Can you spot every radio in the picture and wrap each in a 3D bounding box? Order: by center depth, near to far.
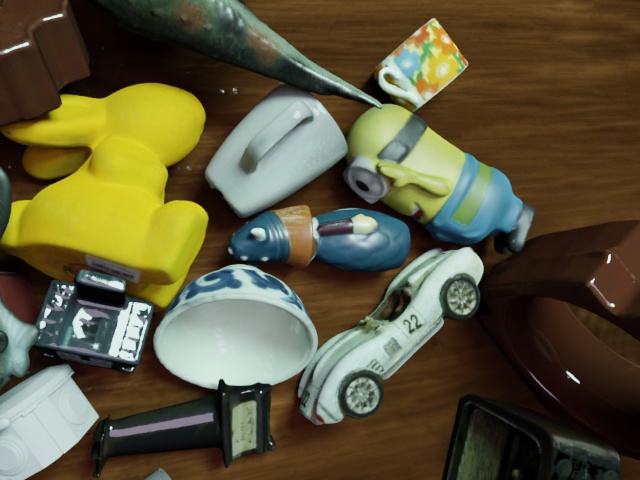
[{"bbox_3d":[0.157,0.257,0.442,0.073,0.131,0.229,16,81,-15],"label":"radio"}]

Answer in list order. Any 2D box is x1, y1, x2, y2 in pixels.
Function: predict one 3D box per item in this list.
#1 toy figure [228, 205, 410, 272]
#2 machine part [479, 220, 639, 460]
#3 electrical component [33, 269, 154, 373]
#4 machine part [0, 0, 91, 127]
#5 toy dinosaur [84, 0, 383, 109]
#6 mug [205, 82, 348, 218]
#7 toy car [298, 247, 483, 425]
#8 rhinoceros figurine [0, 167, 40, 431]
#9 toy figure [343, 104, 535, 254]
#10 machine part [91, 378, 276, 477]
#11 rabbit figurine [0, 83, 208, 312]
[{"bbox_3d":[-0.001,0.001,0.459,0.154,0.058,0.064,4,117,-16],"label":"toy figure"},{"bbox_3d":[0.249,0.086,0.446,0.087,0.201,0.201,-40,95,-17],"label":"machine part"},{"bbox_3d":[-0.157,0.060,0.379,0.075,0.119,0.048,17,67,-20],"label":"electrical component"},{"bbox_3d":[-0.251,-0.136,0.363,0.179,0.056,0.179,2,48,-2],"label":"machine part"},{"bbox_3d":[-0.133,-0.225,0.376,0.192,0.131,0.405,-34,85,-12],"label":"toy dinosaur"},{"bbox_3d":[-0.039,-0.068,0.437,0.107,0.109,0.081,-43,96,-4],"label":"mug"},{"bbox_3d":[0.060,0.079,0.462,0.202,0.073,0.056,-40,99,-15],"label":"toy car"},{"bbox_3d":[-0.223,0.045,0.312,0.112,0.073,0.190,2,83,-18],"label":"rhinoceros figurine"},{"bbox_3d":[0.104,-0.052,0.484,0.180,0.082,0.089,24,61,-5],"label":"toy figure"},{"bbox_3d":[-0.104,0.148,0.418,0.139,0.039,0.084,-7,122,-13],"label":"machine part"},{"bbox_3d":[-0.153,-0.049,0.413,0.162,0.122,0.173,19,67,-3],"label":"rabbit figurine"}]
